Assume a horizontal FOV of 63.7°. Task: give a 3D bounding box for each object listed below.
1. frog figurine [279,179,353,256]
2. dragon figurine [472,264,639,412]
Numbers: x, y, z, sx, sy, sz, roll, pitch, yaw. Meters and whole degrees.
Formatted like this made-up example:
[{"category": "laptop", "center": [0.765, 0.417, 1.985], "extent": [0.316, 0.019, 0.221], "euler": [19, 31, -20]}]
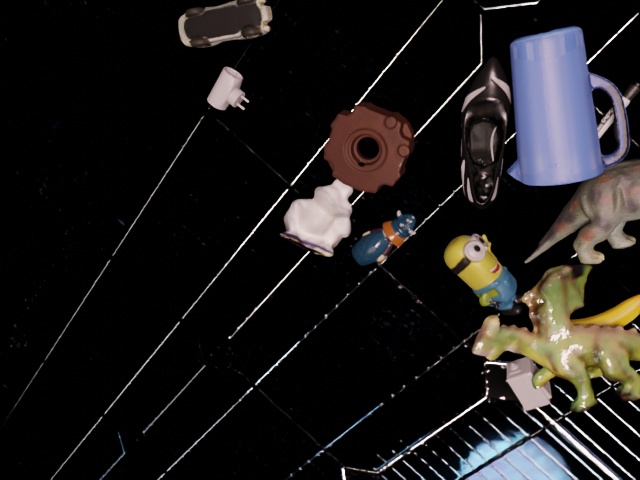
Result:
[{"category": "frog figurine", "center": [0.003, -0.054, 1.072], "extent": [0.138, 0.161, 0.121], "euler": [21, -10, 19]}, {"category": "dragon figurine", "center": [0.481, 0.160, 0.930], "extent": [0.409, 0.241, 0.123], "euler": [-19, 8, 9]}]
